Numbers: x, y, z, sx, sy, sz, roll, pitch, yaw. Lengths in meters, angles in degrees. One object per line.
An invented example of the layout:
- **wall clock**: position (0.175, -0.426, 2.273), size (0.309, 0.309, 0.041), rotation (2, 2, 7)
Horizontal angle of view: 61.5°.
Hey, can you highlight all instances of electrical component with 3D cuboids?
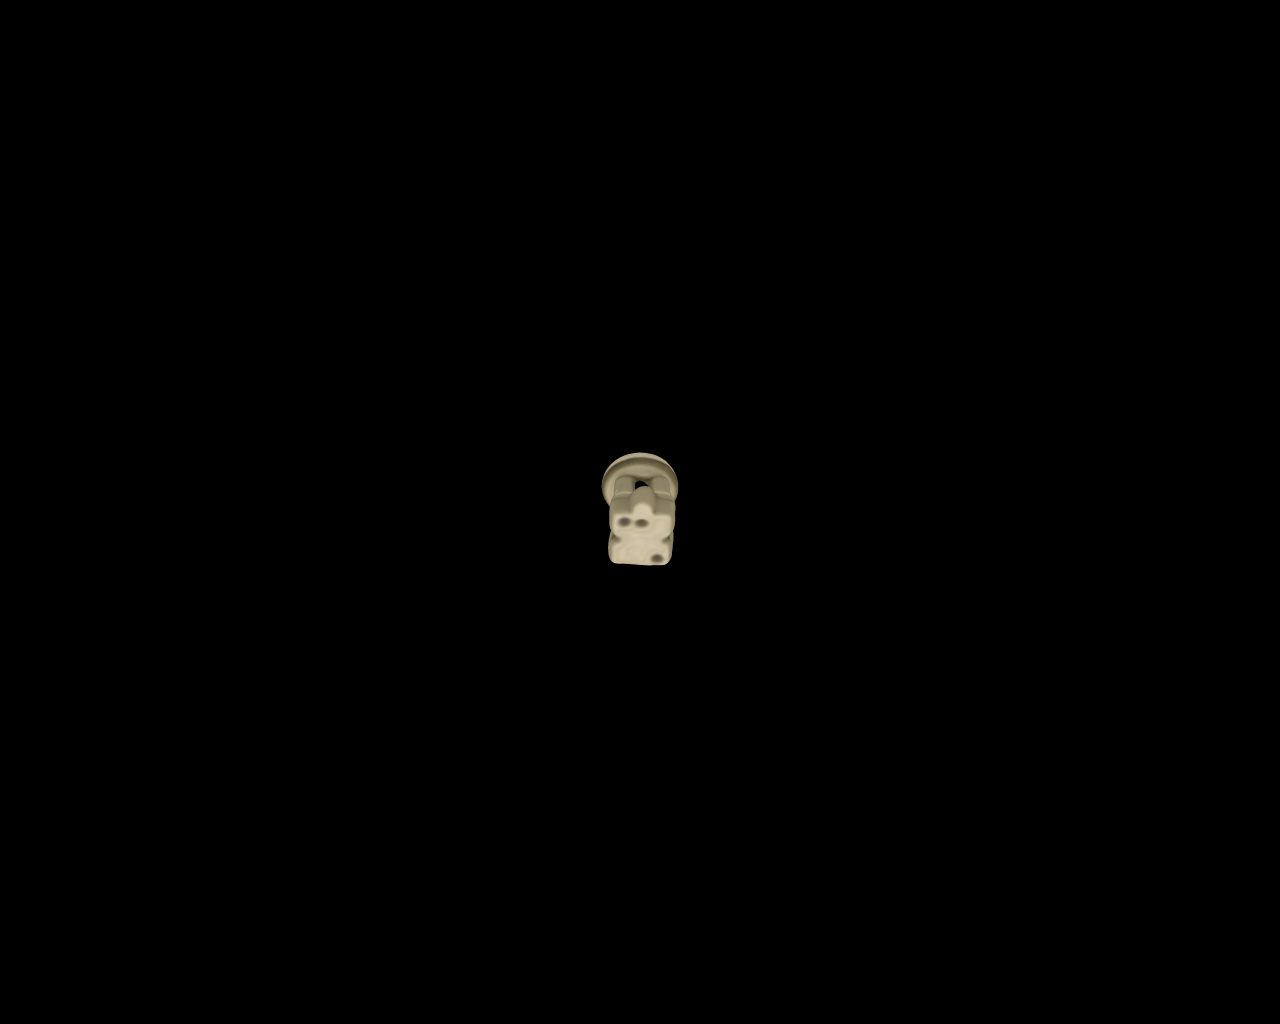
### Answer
- **electrical component**: position (0.001, -0.003, 0.650), size (0.048, 0.066, 0.055), rotation (2, 43, -2)
